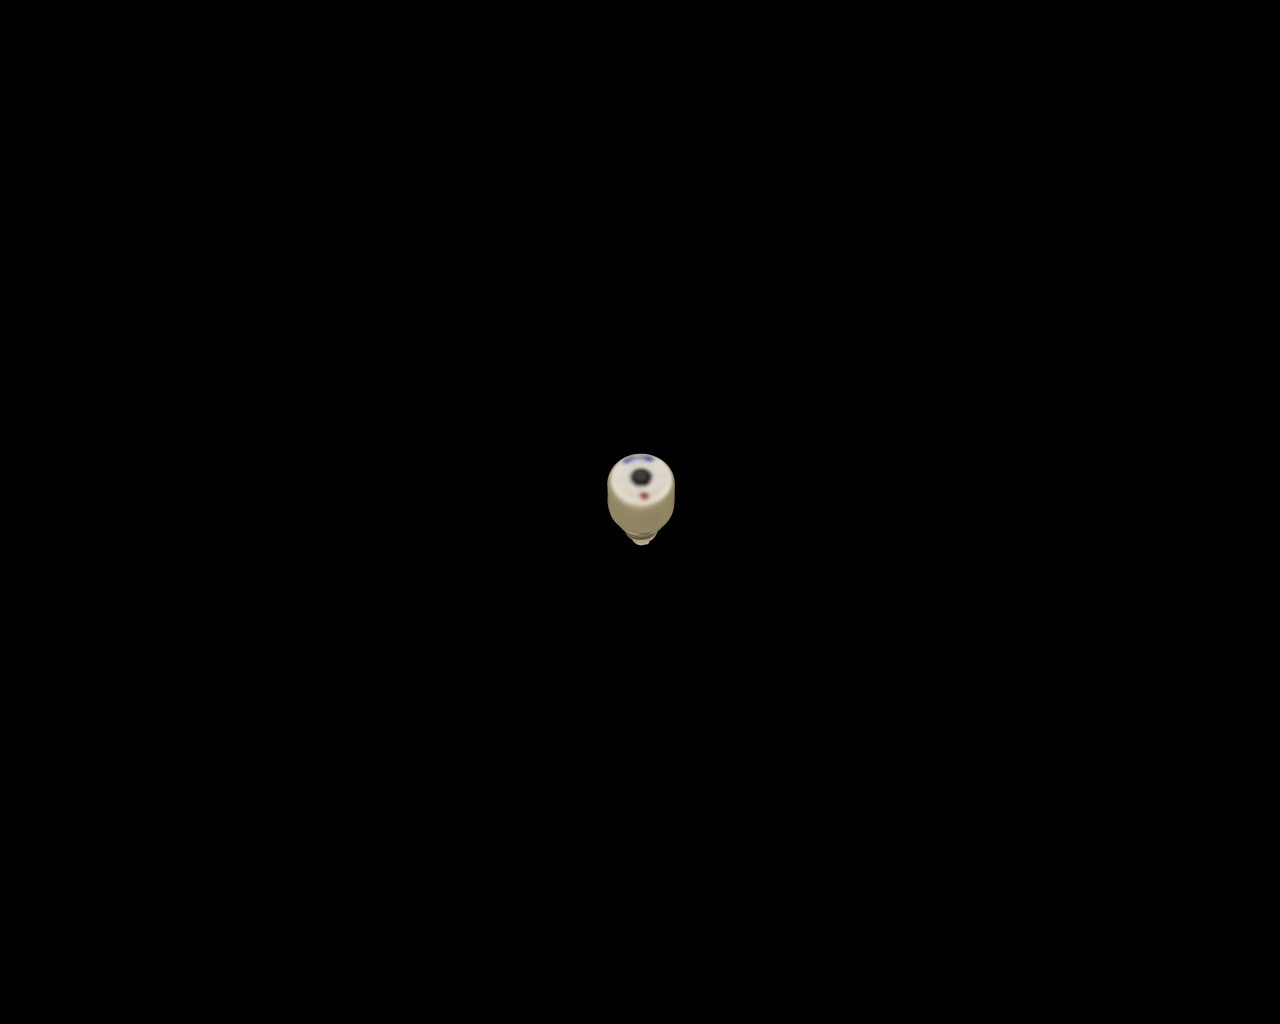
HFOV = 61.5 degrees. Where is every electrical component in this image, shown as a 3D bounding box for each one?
[{"bbox_3d":[0.001,-0.003,0.650,0.040,0.040,0.078,0,-31,0],"label":"electrical component"}]
